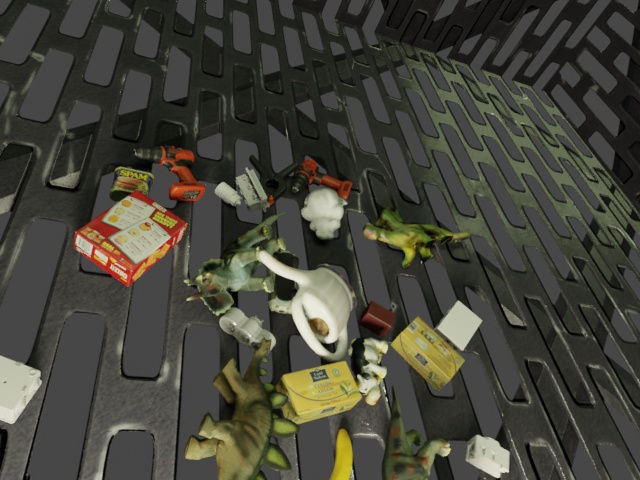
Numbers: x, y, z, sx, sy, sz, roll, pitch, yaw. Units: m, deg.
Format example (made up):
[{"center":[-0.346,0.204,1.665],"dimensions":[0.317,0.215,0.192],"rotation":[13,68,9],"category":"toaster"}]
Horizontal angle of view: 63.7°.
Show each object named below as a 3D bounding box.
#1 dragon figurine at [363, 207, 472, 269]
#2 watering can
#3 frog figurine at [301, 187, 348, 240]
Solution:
[{"center":[0.302,-0.040,1.704],"dimensions":[0.413,0.119,0.246],"rotation":[-13,48,-40],"category":"dragon figurine"},{"center":[-0.016,0.132,1.276],"dimensions":[0.345,0.103,0.228],"rotation":[60,31,-12],"category":"watering can"},{"center":[0.005,-0.079,1.563],"dimensions":[0.137,0.120,0.163],"rotation":[4,46,21],"category":"frog figurine"}]
